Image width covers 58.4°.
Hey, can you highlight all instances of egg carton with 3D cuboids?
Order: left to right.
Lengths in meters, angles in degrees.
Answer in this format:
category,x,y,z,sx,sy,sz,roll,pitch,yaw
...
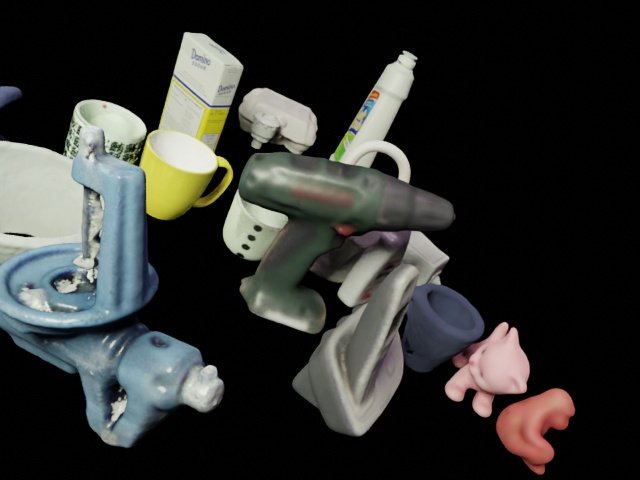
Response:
category,x,y,z,sx,sy,sz,roll,pitch,yaw
egg carton,-0.076,-0.222,1.064,0.150,0.069,0.107,23,30,-12

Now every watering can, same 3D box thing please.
category,x,y,z,sx,sy,sz,roll,pitch,yaw
watering can,0.053,-0.039,0.763,0.101,0.194,0.172,10,34,-30

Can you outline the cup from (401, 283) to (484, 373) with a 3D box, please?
category,x,y,z,sx,sy,sz,roll,pitch,yaw
cup,0.125,0.109,0.697,0.118,0.095,0.092,29,29,0

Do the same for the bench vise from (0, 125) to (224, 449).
category,x,y,z,sx,sy,sz,roll,pitch,yaw
bench vise,-0.149,0.036,0.443,0.207,0.219,0.121,26,29,-5

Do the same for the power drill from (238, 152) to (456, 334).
category,x,y,z,sx,sy,sz,roll,pitch,yaw
power drill,0.006,0.002,0.642,0.230,0.208,0.075,21,30,-14

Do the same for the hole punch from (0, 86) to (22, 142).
category,x,y,z,sx,sy,sz,roll,pitch,yaw
hole punch,-0.396,-0.134,0.623,0.101,0.091,0.108,23,30,-11

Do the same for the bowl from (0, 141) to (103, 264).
category,x,y,z,sx,sy,sz,roll,pitch,yaw
bowl,-0.290,-0.022,0.557,0.168,0.074,0.167,22,30,-13

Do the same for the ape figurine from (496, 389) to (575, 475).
category,x,y,z,sx,sy,sz,roll,pitch,yaw
ape figurine,0.254,0.209,0.657,0.076,0.092,0.078,42,32,22

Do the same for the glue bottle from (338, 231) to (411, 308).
category,x,y,z,sx,sy,sz,roll,pitch,yaw
glue bottle,0.087,0.011,0.736,0.037,0.173,0.078,42,32,22

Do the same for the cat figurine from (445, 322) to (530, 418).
category,x,y,z,sx,sy,sz,roll,pitch,yaw
cat figurine,0.210,0.147,0.688,0.067,0.117,0.128,31,29,3

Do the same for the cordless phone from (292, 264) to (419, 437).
category,x,y,z,sx,sy,sz,roll,pitch,yaw
cordless phone,0.064,0.092,0.576,0.094,0.185,0.148,35,30,11
